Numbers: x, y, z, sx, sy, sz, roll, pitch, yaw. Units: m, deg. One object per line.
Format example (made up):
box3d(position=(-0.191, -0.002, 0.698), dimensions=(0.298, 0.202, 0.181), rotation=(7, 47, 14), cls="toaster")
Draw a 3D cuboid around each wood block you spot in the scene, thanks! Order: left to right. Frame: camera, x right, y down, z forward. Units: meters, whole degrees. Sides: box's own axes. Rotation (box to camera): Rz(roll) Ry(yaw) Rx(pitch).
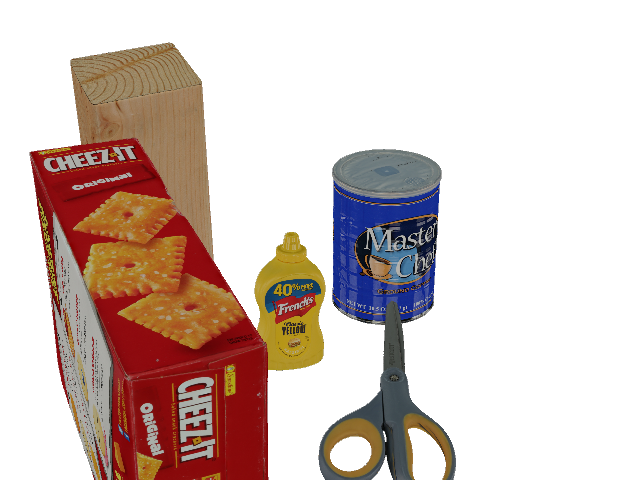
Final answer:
box3d(position=(-0.150, -0.051, 0.912), dimensions=(0.090, 0.206, 0.090), rotation=(-13, 36, -18), cls="wood block")

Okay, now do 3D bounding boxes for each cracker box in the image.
box3d(position=(-0.093, 0.064, 0.567), dimensions=(0.072, 0.164, 0.214), rotation=(-11, 34, -20), cls="cracker box")

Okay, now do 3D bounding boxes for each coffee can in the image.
box3d(position=(0.062, -0.005, 1.031), dimensions=(0.103, 0.140, 0.103), rotation=(0, 27, 0), cls="coffee can")

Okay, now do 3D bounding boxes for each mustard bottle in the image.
box3d(position=(-0.041, 0.080, 1.451), dimensions=(0.096, 0.192, 0.058), rotation=(-4, 23, -15), cls="mustard bottle")

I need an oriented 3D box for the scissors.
box3d(position=(0.034, 0.106, 0.736), dimensions=(0.096, 0.016, 0.202), rotation=(-6, 33, -11), cls="scissors")
